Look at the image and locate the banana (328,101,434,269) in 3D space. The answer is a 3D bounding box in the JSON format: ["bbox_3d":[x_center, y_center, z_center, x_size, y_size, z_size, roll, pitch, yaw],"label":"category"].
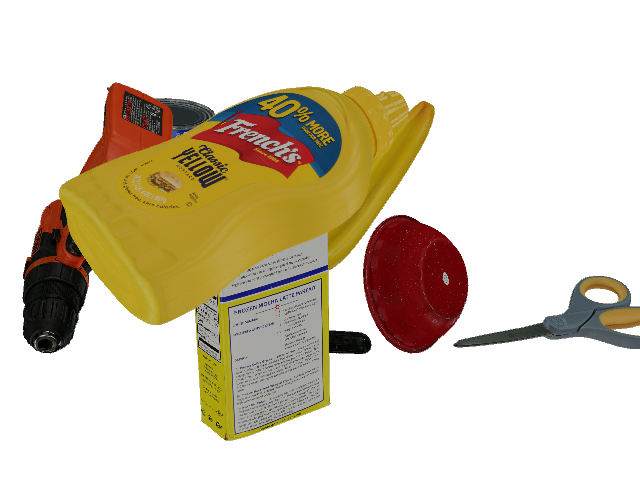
[{"bbox_3d":[0.043,-0.040,0.969,0.037,0.197,0.070,37,-18,-5],"label":"banana"}]

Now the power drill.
[{"bbox_3d":[-0.187,-0.021,0.869,0.057,0.188,0.184,24,29,-24],"label":"power drill"}]

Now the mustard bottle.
[{"bbox_3d":[-0.032,-0.034,0.562,0.191,0.058,0.096,-29,46,-24],"label":"mustard bottle"}]

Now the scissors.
[{"bbox_3d":[0.192,0.059,0.873,0.201,0.016,0.096,3,33,-13],"label":"scissors"}]

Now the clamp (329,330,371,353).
[{"bbox_3d":[-0.068,0.122,1.246,0.210,0.036,0.164,13,22,29],"label":"clamp"}]

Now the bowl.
[{"bbox_3d":[0.121,0.047,1.218,0.055,0.162,0.161,-11,-7,41],"label":"bowl"}]

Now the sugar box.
[{"bbox_3d":[-0.041,0.046,0.754,0.093,0.176,0.048,-15,24,-34],"label":"sugar box"}]

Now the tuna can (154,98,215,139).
[{"bbox_3d":[-0.149,-0.113,1.070,0.086,0.034,0.086,5,25,-3],"label":"tuna can"}]
